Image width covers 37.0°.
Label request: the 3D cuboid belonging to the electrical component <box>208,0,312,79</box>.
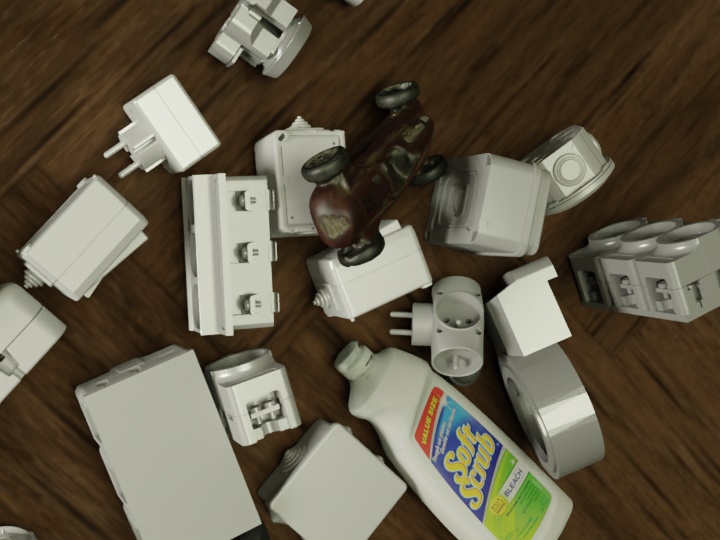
[{"bbox_3d":[-0.076,-0.191,0.861,0.057,0.058,0.078,34,80,-17],"label":"electrical component"}]

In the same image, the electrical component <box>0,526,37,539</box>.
[{"bbox_3d":[-0.264,0.224,0.801,0.078,0.057,0.058,-8,95,-22],"label":"electrical component"}]

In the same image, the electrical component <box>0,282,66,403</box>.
[{"bbox_3d":[-0.273,0.057,0.792,0.059,0.054,0.095,44,76,-17],"label":"electrical component"}]

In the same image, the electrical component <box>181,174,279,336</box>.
[{"bbox_3d":[-0.102,-0.014,0.845,0.063,0.079,0.121,-4,93,-21],"label":"electrical component"}]

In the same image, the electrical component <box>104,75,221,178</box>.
[{"bbox_3d":[-0.161,-0.102,0.834,0.077,0.047,0.065,-38,105,-16],"label":"electrical component"}]

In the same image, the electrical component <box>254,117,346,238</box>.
[{"bbox_3d":[-0.049,-0.076,0.877,0.062,0.061,0.096,-4,87,-24],"label":"electrical component"}]

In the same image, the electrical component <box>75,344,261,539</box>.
[{"bbox_3d":[-0.151,0.144,0.841,0.089,0.062,0.150,-23,101,-20],"label":"electrical component"}]

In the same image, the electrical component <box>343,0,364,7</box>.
[{"bbox_3d":[-0.019,-0.248,0.890,0.065,0.044,0.044,29,81,-25],"label":"electrical component"}]

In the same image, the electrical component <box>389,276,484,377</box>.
[{"bbox_3d":[0.065,0.047,0.921,0.079,0.044,0.077,3,50,1],"label":"electrical component"}]

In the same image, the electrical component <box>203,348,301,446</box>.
[{"bbox_3d":[-0.089,0.097,0.849,0.050,0.089,0.055,-19,99,-20],"label":"electrical component"}]

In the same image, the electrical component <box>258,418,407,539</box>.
[{"bbox_3d":[-0.025,0.184,0.900,0.100,0.048,0.099,45,76,-18],"label":"electrical component"}]

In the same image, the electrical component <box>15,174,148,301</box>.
[{"bbox_3d":[-0.211,-0.017,0.809,0.061,0.062,0.096,44,76,-17],"label":"electrical component"}]

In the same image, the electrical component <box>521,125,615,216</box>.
[{"bbox_3d":[0.181,-0.088,0.957,0.080,0.080,0.051,-40,101,-16],"label":"electrical component"}]

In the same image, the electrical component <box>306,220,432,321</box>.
[{"bbox_3d":[0.000,0.000,0.896,0.096,0.062,0.061,-24,101,-20],"label":"electrical component"}]

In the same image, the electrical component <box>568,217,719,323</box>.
[{"bbox_3d":[0.267,-0.006,0.956,0.089,0.150,0.061,-24,102,-20],"label":"electrical component"}]

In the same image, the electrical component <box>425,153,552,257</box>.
[{"bbox_3d":[0.107,-0.053,0.910,0.057,0.113,0.078,12,88,-19],"label":"electrical component"}]
